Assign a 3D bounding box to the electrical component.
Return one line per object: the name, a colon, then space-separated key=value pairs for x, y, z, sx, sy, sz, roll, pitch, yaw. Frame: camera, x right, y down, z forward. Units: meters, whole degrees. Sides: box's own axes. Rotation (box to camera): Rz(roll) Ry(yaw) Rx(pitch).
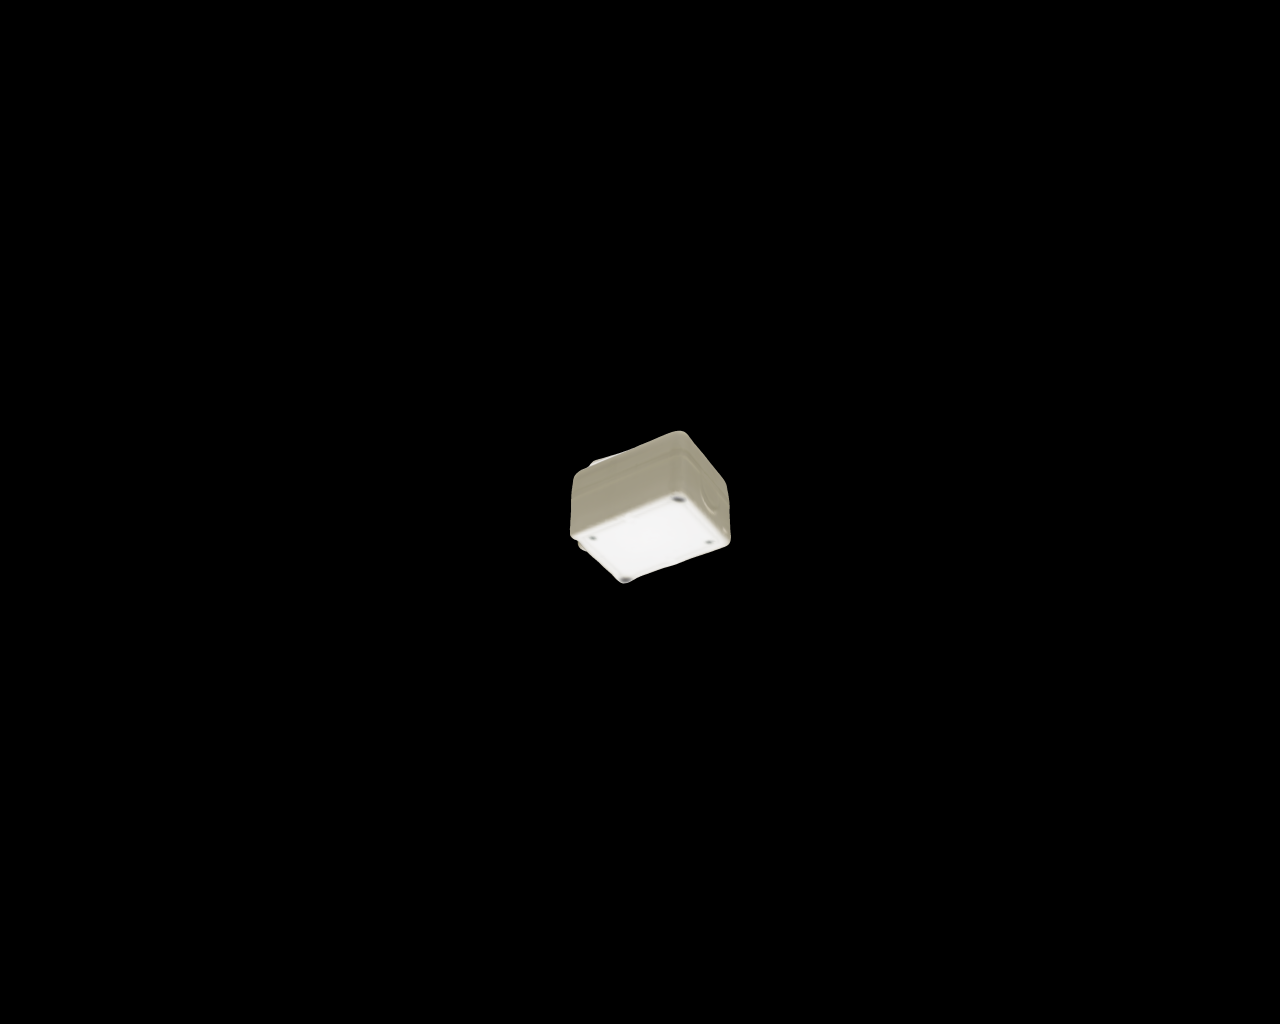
electrical component: x=0.001 y=-0.003 z=0.650 sx=0.096 sy=0.061 sz=0.061 roll=-21 pitch=-45 yaw=24
